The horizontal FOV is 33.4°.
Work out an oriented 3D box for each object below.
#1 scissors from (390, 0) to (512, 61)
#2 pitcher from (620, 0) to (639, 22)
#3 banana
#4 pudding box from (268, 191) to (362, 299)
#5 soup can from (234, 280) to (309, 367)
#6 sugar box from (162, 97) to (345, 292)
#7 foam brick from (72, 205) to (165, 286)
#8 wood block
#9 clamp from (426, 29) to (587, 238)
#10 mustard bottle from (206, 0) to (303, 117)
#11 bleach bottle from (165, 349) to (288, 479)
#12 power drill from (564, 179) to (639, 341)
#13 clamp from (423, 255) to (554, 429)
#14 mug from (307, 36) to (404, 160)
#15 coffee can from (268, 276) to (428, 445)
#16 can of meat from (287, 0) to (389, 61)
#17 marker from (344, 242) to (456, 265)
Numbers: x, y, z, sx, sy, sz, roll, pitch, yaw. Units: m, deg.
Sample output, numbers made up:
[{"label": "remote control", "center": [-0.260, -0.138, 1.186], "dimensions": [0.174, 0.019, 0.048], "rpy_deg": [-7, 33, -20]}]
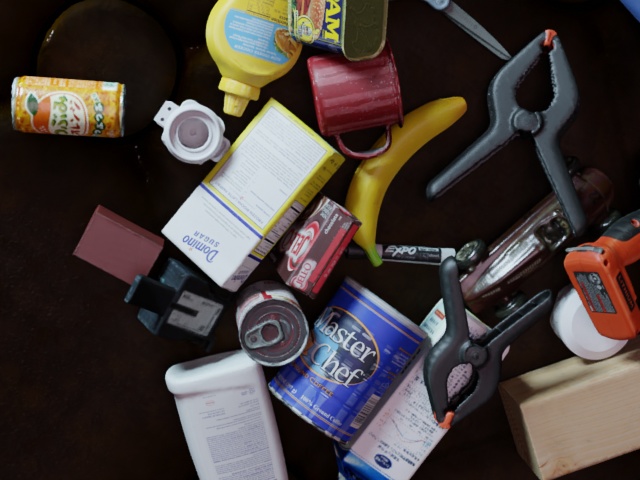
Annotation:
[{"label": "scissors", "center": [0.102, -0.238, 1.088], "dimensions": [0.096, 0.016, 0.201], "rpy_deg": [-37, 101, 1]}, {"label": "pitcher", "center": [0.398, -0.212, 1.073], "dimensions": [0.242, 0.149, 0.145], "rpy_deg": [42, 129, -8]}, {"label": "banana", "center": [0.077, -0.073, 1.100], "dimensions": [0.069, 0.037, 0.198], "rpy_deg": [29, 91, -20]}, {"label": "pudding box", "center": [-0.007, 0.001, 1.064], "dimensions": [0.039, 0.113, 0.090], "rpy_deg": [32, 94, -15]}, {"label": "soup can", "center": [-0.051, 0.082, 1.077], "dimensions": [0.068, 0.102, 0.068], "rpy_deg": [-1, 99, -7]}, {"label": "sugar box", "center": [-0.067, -0.044, 1.067], "dimensions": [0.093, 0.048, 0.176], "rpy_deg": [42, 95, 21]}, {"label": "foam brick", "center": [-0.202, 0.008, 1.071], "dimensions": [0.078, 0.053, 0.051], "rpy_deg": [29, 95, -10]}, {"label": "wood block", "center": [0.309, 0.172, 1.143], "dimensions": [0.206, 0.090, 0.091], "rpy_deg": [-19, 101, -3]}, {"label": "clamp", "center": [0.220, -0.109, 1.091], "dimensions": [0.164, 0.036, 0.210], "rpy_deg": [21, 85, 11]}, {"label": "mustard bottle", "center": [-0.060, -0.215, 1.049], "dimensions": [0.096, 0.058, 0.192], "rpy_deg": [13, 98, -26]}, {"label": "bleach bottle", "center": [-0.086, 0.246, 1.120], "dimensions": [0.102, 0.068, 0.251], "rpy_deg": [-13, 102, -8]}, {"label": "power drill", "center": [0.348, 0.021, 1.110], "dimensions": [0.187, 0.057, 0.184], "rpy_deg": [-39, 107, -27]}, {"label": "clamp", "center": [0.161, 0.107, 1.060], "dimensions": [0.120, 0.039, 0.171], "rpy_deg": [12, 102, -2]}, {"label": "mug", "center": [0.036, -0.137, 1.058], "dimensions": [0.081, 0.093, 0.117], "rpy_deg": [-11, 92, 0]}, {"label": "coffee can", "center": [0.028, 0.122, 1.089], "dimensions": [0.102, 0.103, 0.140], "rpy_deg": [36, 90, -11]}, {"label": "can of meat", "center": [0.016, -0.228, 1.006], "dimensions": [0.057, 0.084, 0.102], "rpy_deg": [-17, 120, -40]}, {"label": "marker", "center": [0.082, 0.014, 1.125], "dimensions": [0.121, 0.020, 0.020], "rpy_deg": [4, 99, -8]}]
